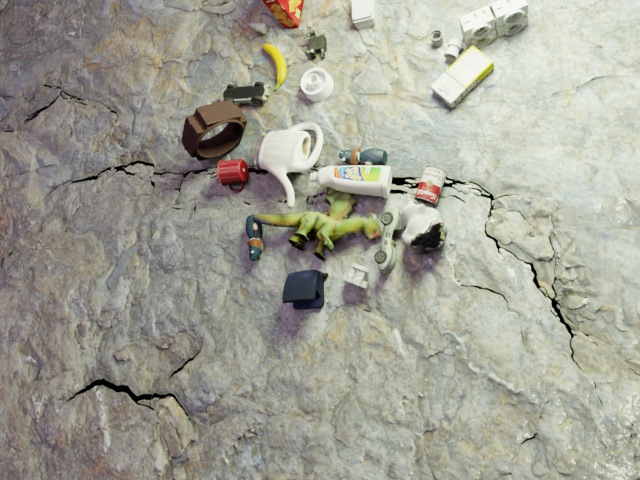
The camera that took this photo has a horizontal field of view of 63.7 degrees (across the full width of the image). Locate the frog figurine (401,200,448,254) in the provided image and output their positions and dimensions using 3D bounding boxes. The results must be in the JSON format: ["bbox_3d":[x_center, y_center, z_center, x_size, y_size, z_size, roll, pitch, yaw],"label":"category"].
[{"bbox_3d":[0.289,-0.038,1.493,0.136,0.121,0.162,-54,28,11],"label":"frog figurine"}]

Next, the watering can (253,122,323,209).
[{"bbox_3d":[-0.118,-0.256,1.673,0.224,0.102,0.355,6,58,24],"label":"watering can"}]

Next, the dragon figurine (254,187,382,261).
[{"bbox_3d":[0.005,-0.082,1.621,0.413,0.120,0.246,27,70,24],"label":"dragon figurine"}]
